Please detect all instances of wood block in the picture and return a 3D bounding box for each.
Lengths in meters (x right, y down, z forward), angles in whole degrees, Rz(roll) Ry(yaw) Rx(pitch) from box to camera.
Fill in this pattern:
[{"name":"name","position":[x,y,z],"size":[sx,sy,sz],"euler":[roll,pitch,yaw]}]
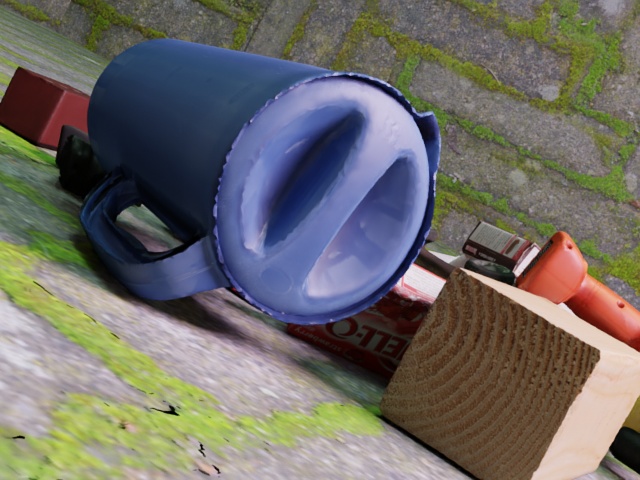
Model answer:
[{"name":"wood block","position":[0.126,0.085,0.635],"size":[0.091,0.090,0.205],"euler":[30,5,25]}]

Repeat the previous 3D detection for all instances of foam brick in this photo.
[{"name":"foam brick","position":[-0.228,-0.108,0.909],"size":[0.053,0.051,0.078],"euler":[29,5,18]}]

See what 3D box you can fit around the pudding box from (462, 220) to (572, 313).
[{"name":"pudding box","position":[0.196,0.035,0.987],"size":[0.113,0.039,0.090],"euler":[36,-3,-28]}]

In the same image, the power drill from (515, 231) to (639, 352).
[{"name":"power drill","position":[0.230,0.075,0.777],"size":[0.187,0.057,0.184],"euler":[41,7,4]}]

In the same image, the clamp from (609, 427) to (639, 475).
[{"name":"clamp","position":[0.263,0.174,0.718],"size":[0.120,0.039,0.171],"euler":[8,11,5]}]

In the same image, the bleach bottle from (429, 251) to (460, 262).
[{"name":"bleach bottle","position":[0.115,0.043,1.154],"size":[0.103,0.068,0.250],"euler":[32,9,36]}]

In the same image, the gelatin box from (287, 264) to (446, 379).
[{"name":"gelatin box","position":[0.036,0.045,0.656],"size":[0.089,0.073,0.030],"euler":[27,38,-17]}]

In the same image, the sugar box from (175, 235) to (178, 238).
[{"name":"sugar box","position":[-0.019,-0.014,0.822],"size":[0.176,0.093,0.048],"euler":[22,31,-35]}]

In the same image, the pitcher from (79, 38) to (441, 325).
[{"name":"pitcher","position":[-0.060,-0.047,0.630],"size":[0.149,0.145,0.243],"euler":[16,7,-34]}]

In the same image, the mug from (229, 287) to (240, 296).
[{"name":"mug","position":[-0.013,0.006,0.736],"size":[0.093,0.081,0.117],"euler":[27,6,-11]}]

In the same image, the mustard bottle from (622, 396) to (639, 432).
[{"name":"mustard bottle","position":[0.290,0.163,0.884],"size":[0.096,0.058,0.192],"euler":[37,1,-24]}]
